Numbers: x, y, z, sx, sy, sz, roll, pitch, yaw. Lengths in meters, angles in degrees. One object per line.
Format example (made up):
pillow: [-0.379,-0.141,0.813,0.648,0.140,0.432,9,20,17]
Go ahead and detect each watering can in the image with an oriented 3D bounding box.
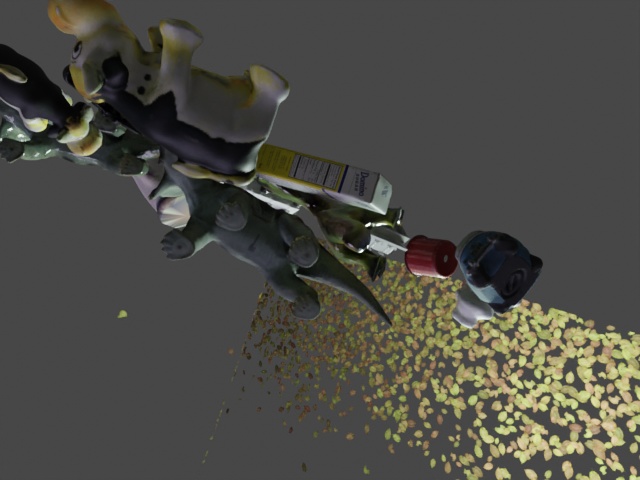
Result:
watering can: [-0.334,-0.127,1.165,0.227,0.104,0.345,52,-176,15]

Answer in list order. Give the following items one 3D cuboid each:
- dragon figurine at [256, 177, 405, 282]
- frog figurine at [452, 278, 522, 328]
dragon figurine: [0.002,-0.041,0.808,0.244,0.122,0.409,24,-177,15]
frog figurine: [0.344,0.107,1.044,0.122,0.160,0.138,20,177,-39]
